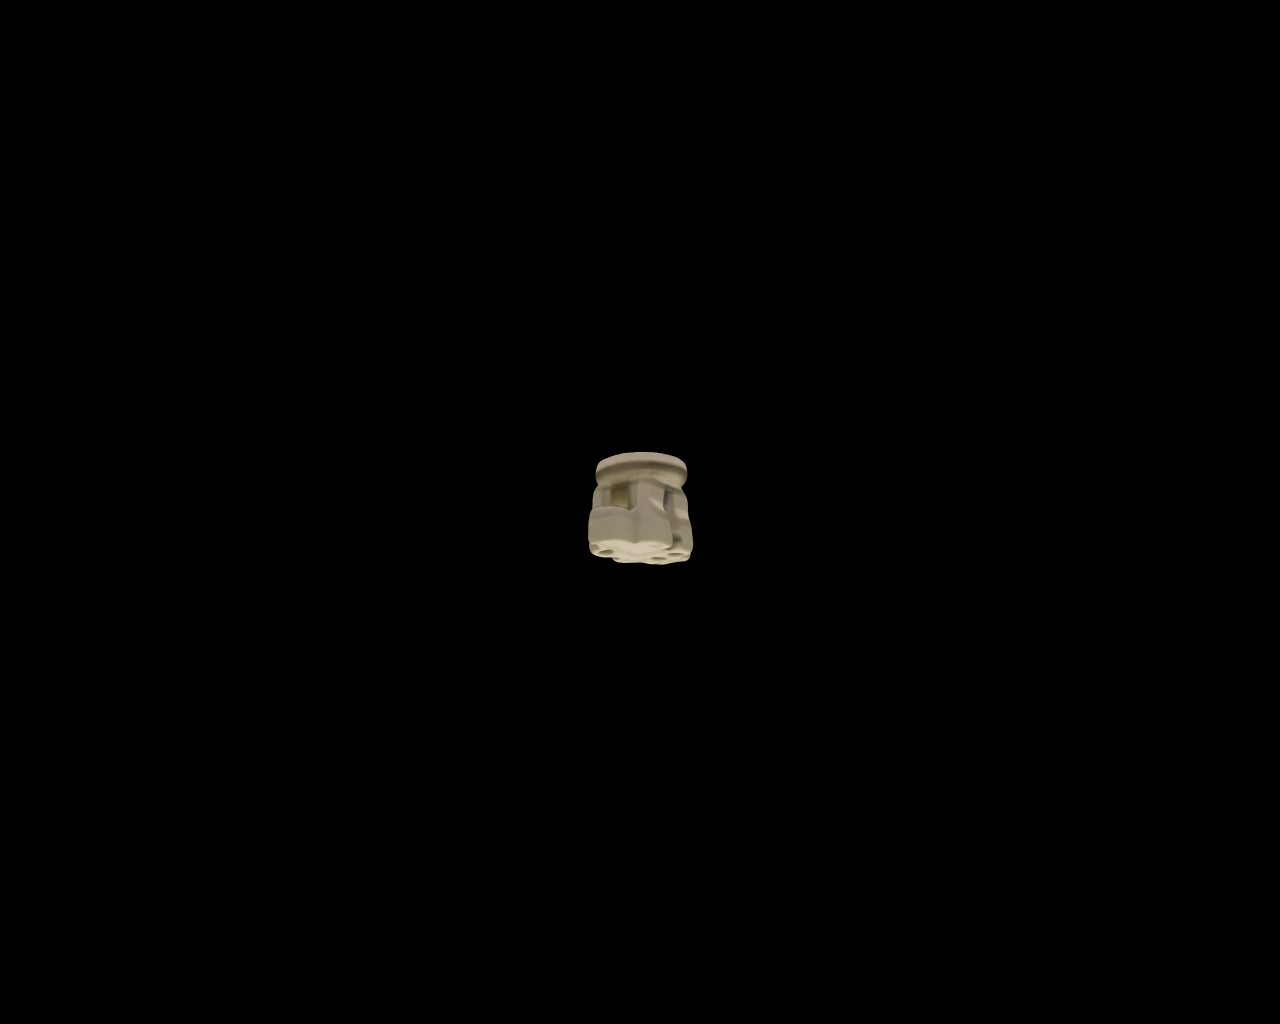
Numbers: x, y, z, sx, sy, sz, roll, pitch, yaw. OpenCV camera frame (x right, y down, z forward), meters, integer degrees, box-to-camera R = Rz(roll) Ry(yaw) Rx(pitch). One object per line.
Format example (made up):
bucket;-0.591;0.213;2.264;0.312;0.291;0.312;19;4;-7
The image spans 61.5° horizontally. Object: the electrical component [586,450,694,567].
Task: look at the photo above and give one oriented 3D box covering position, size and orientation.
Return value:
electrical component;0.001;-0.003;0.650;0.058;0.057;0.078;-11;-19;34
